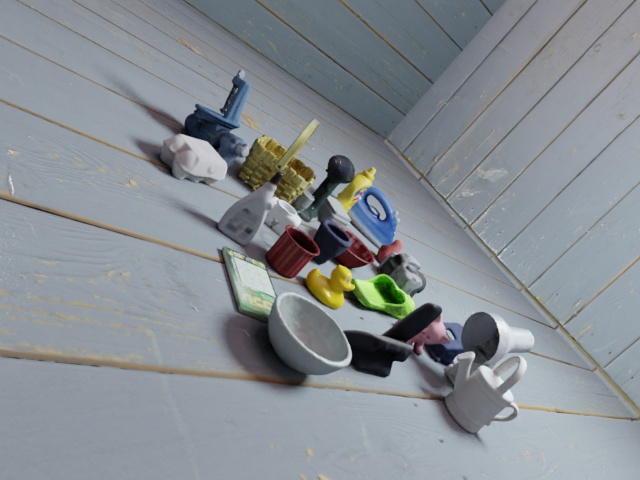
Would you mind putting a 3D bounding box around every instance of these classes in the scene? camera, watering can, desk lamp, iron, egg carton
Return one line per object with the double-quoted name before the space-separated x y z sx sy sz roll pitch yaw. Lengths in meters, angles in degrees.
"camera" 0.260 0.110 1.668 0.137 0.100 0.143 29 22 -34
"watering can" 0.370 0.322 1.257 0.173 0.194 0.101 35 19 -20
"desk lamp" 0.407 0.282 1.394 0.204 0.213 0.117 27 23 -39
"iron" 0.184 -0.090 1.903 0.258 0.141 0.119 48 19 18
"egg carton" -0.277 -0.175 1.269 0.107 0.069 0.151 49 19 20

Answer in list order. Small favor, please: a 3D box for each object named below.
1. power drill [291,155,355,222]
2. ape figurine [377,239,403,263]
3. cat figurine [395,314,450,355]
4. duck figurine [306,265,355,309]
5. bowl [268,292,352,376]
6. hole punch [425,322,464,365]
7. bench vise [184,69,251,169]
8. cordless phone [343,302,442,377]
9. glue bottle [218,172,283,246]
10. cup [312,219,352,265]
"power drill" 0.017 -0.149 1.589 0.075 0.208 0.230 44 18 7
"ape figurine" 0.223 0.037 1.772 0.077 0.092 0.076 48 19 19
"cat figurine" 0.256 0.215 1.392 0.067 0.117 0.127 30 22 -33
"duck figurine" 0.028 0.091 1.259 0.105 0.086 0.077 39 18 -8
"bowl" -0.030 0.171 0.973 0.168 0.074 0.167 37 19 -14
"hole punch" 0.331 0.261 1.483 0.101 0.091 0.108 30 21 -32
"bench vise" -0.219 -0.298 1.424 0.207 0.219 0.122 45 18 9
"cordless phone" 0.147 0.177 1.145 0.148 0.185 0.094 22 26 -46
"glue bottle" -0.130 -0.071 1.164 0.078 0.173 0.037 36 19 -17
"cup" 0.013 0.005 1.410 0.092 0.095 0.117 32 20 -27
